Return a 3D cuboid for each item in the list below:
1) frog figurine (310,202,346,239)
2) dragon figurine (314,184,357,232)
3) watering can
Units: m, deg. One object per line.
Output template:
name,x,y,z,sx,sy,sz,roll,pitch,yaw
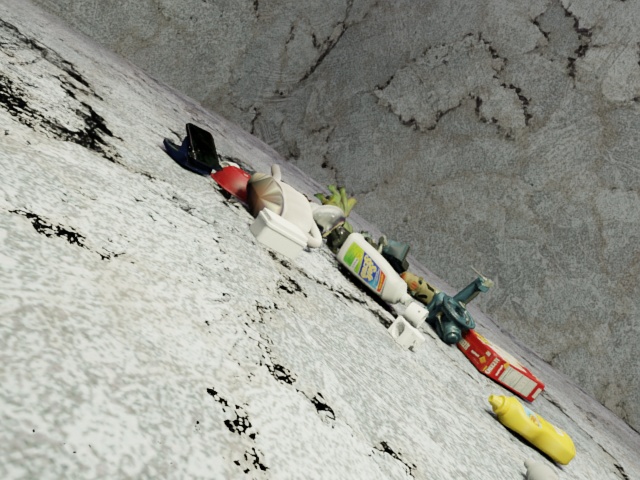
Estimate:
frog figurine,0.005,-0.088,1.740,0.161,0.120,0.138,50,31,16
dragon figurine,0.090,-0.089,2.063,0.409,0.121,0.246,8,59,-56
watering can,-0.112,-0.115,1.375,0.222,0.103,0.354,26,26,-52
